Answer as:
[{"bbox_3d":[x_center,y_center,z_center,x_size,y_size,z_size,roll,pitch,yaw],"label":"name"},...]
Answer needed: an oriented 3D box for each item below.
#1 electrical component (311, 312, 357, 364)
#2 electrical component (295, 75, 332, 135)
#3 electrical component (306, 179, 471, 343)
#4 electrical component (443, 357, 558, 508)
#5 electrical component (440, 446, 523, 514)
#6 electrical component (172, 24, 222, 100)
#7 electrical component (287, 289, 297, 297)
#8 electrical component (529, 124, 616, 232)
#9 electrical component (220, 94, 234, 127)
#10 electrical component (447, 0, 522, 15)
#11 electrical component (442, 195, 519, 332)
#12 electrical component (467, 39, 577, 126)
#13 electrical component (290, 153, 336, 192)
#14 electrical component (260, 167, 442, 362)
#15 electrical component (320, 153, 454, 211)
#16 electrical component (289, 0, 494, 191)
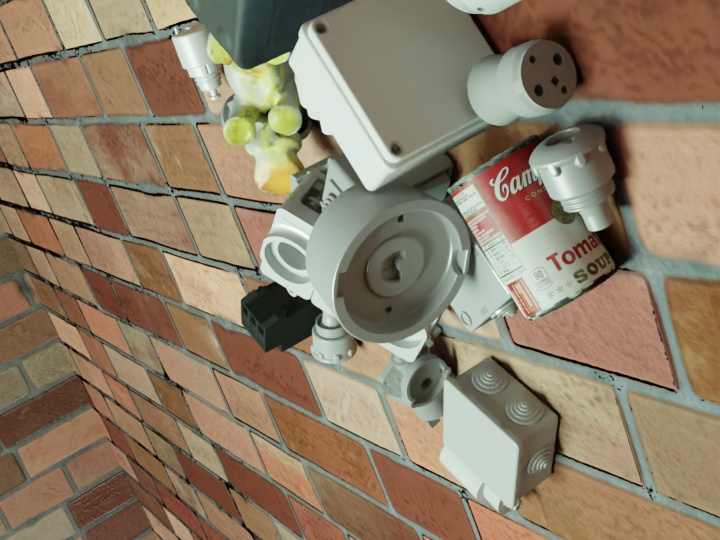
[{"bbox_3d":[-0.028,0.061,1.096,0.048,0.048,0.062,36,140,43],"label":"electrical component"},{"bbox_3d":[-0.028,-0.140,0.871,0.043,0.043,0.062,35,146,45],"label":"electrical component"},{"bbox_3d":[0.014,-0.011,0.735,0.060,0.108,0.108,42,151,48],"label":"electrical component"},{"bbox_3d":[0.115,0.131,0.884,0.100,0.048,0.099,42,150,36],"label":"electrical component"},{"bbox_3d":[0.113,0.182,0.951,0.081,0.043,0.043,43,150,35],"label":"electrical component"},{"bbox_3d":[-0.155,-0.205,1.055,0.040,0.040,0.078,21,135,55],"label":"electrical component"},{"bbox_3d":[-0.042,0.004,1.037,0.048,0.062,0.048,44,151,32],"label":"electrical component"},{"bbox_3d":[0.134,-0.054,0.649,0.048,0.048,0.062,8,130,61],"label":"electrical component"},{"bbox_3d":[-0.100,-0.146,1.008,0.055,0.048,0.066,-8,109,57],"label":"electrical component"},{"bbox_3d":[0.077,-0.173,0.627,0.043,0.043,0.081,64,156,-8],"label":"electrical component"},{"bbox_3d":[0.088,-0.011,0.781,0.099,0.048,0.099,56,156,10],"label":"electrical component"},{"bbox_3d":[0.098,-0.113,0.651,0.055,0.045,0.045,-2,115,63],"label":"electrical component"},{"bbox_3d":[-0.022,-0.050,0.944,0.050,0.056,0.089,43,150,35],"label":"electrical component"},{"bbox_3d":[0.000,0.000,0.869,0.150,0.061,0.089,31,143,6],"label":"electrical component"},{"bbox_3d":[0.017,-0.059,0.809,0.061,0.096,0.061,51,154,20],"label":"electrical component"},{"bbox_3d":[0.028,-0.125,0.699,0.108,0.109,0.056,58,159,5],"label":"electrical component"}]
